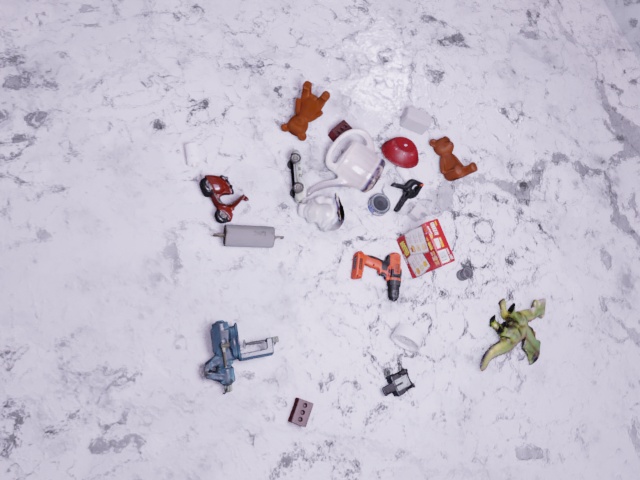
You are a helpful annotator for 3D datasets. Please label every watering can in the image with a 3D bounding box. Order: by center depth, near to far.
[{"bbox_3d":[0.110,-0.258,1.954,0.224,0.103,0.351,34,78,-5],"label":"watering can"}]

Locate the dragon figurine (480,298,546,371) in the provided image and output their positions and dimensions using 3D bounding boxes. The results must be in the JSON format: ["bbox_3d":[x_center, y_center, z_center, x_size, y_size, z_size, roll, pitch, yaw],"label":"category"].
[{"bbox_3d":[0.750,0.374,1.943,0.241,0.121,0.417,39,66,-11],"label":"dragon figurine"}]

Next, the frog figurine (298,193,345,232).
[{"bbox_3d":[0.006,-0.094,1.874,0.159,0.122,0.138,-12,84,16],"label":"frog figurine"}]
